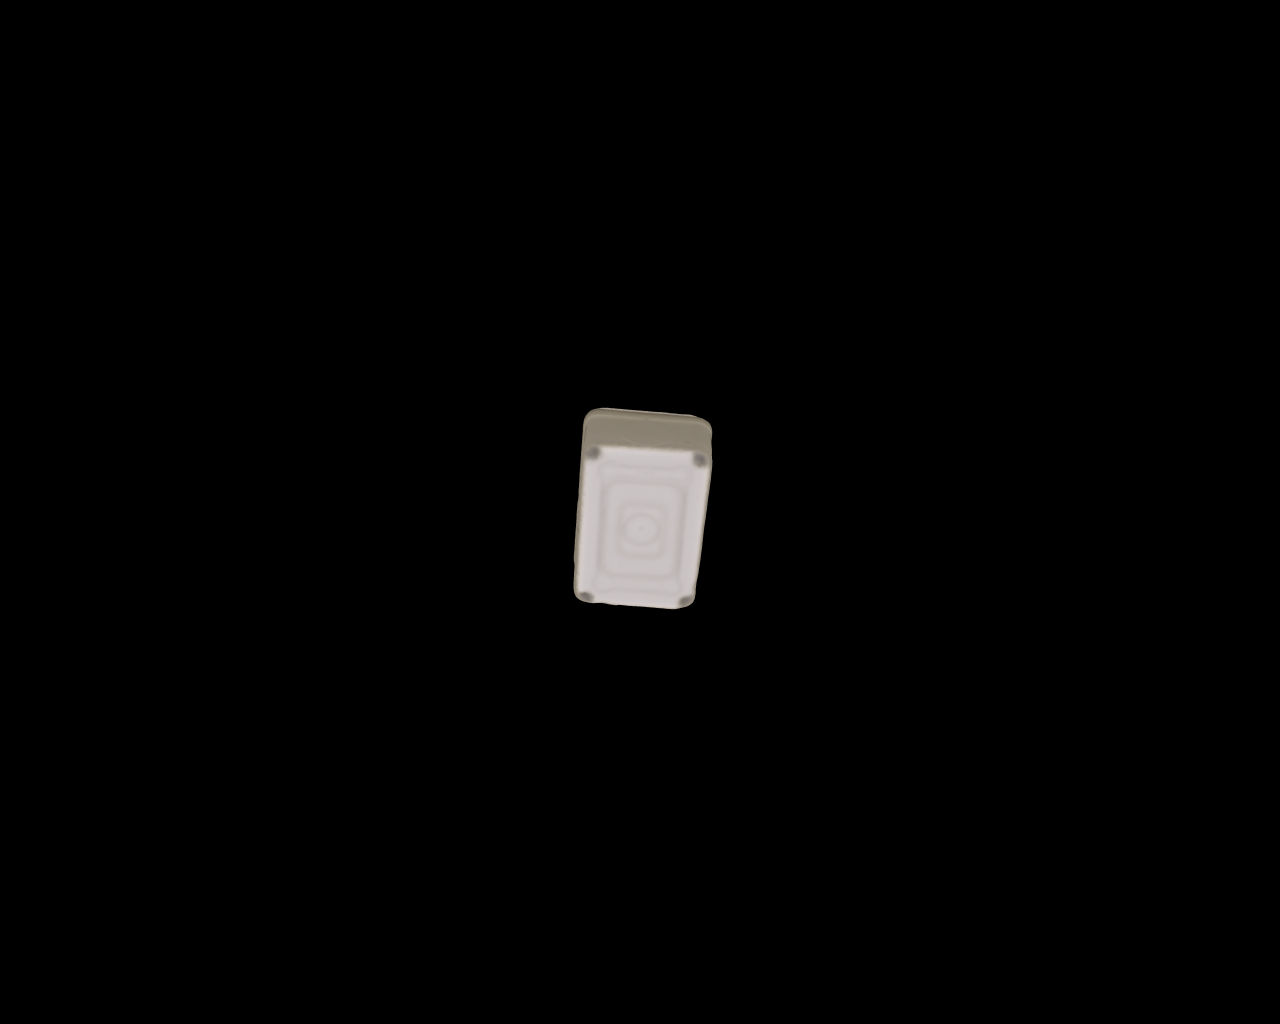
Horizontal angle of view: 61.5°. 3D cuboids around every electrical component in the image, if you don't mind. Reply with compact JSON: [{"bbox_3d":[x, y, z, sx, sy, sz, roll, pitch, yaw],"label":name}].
[{"bbox_3d":[0.001,-0.003,0.650,0.078,0.113,0.057,4,28,-2],"label":"electrical component"}]
